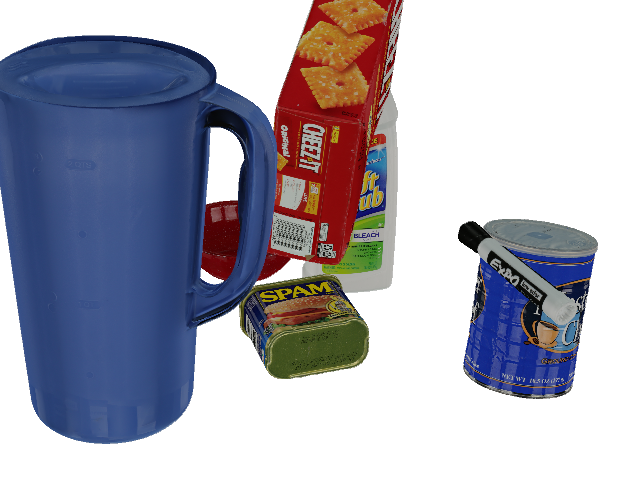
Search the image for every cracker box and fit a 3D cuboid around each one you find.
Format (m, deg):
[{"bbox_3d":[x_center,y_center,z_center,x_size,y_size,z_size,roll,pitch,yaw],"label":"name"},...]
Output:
[{"bbox_3d":[0.015,-0.112,0.870,0.072,0.213,0.164,13,-41,5],"label":"cracker box"}]

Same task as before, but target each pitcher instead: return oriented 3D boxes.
[{"bbox_3d":[-0.122,0.004,0.666,0.144,0.243,0.149,-14,32,-30],"label":"pitcher"}]

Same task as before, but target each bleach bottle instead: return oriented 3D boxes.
[{"bbox_3d":[0.030,-0.070,1.122,0.102,0.251,0.068,-2,25,-4],"label":"bleach bottle"}]

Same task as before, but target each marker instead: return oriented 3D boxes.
[{"bbox_3d":[0.136,0.020,0.758,0.020,0.020,0.121,0,29,-33],"label":"marker"}]

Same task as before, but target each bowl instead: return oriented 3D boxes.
[{"bbox_3d":[-0.097,0.007,1.315,0.162,0.055,0.162,3,26,-2],"label":"bowl"}]

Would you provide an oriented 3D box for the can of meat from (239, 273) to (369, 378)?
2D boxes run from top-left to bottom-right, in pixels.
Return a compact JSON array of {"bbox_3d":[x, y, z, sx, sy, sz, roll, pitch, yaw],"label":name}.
[{"bbox_3d":[-0.015,0.079,0.974,0.102,0.057,0.084,-9,28,-16],"label":"can of meat"}]

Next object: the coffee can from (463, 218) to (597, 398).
[{"bbox_3d":[0.192,0.060,0.983,0.103,0.140,0.103,5,16,-2],"label":"coffee can"}]
